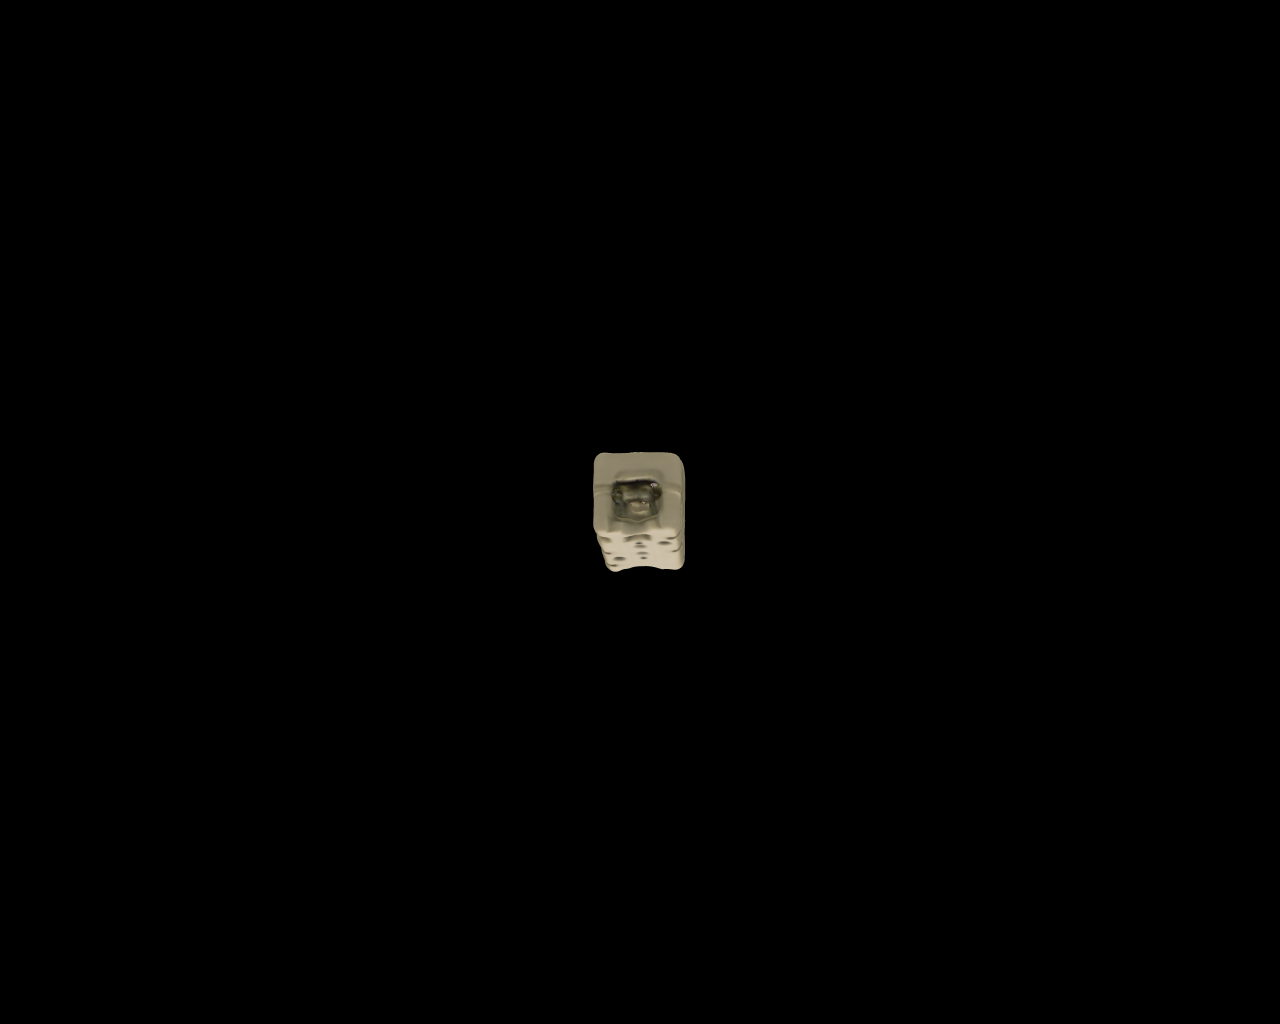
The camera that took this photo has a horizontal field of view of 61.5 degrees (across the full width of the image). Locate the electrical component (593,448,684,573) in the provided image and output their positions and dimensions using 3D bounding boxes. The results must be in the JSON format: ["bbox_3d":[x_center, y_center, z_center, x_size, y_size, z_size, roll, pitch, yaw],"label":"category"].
[{"bbox_3d":[0.001,-0.003,0.650,0.050,0.056,0.089,-1,-19,3],"label":"electrical component"}]
